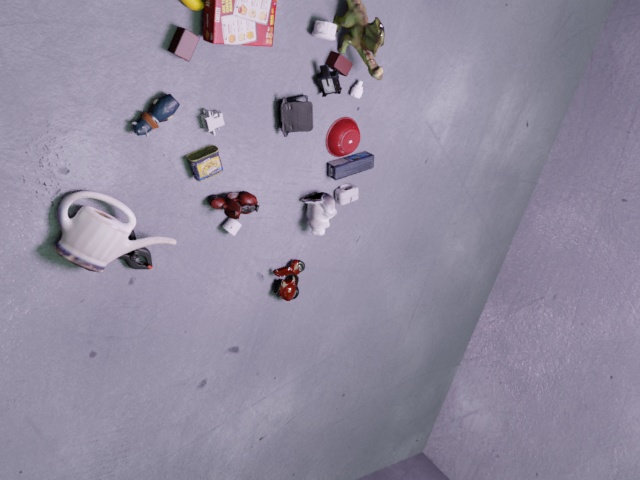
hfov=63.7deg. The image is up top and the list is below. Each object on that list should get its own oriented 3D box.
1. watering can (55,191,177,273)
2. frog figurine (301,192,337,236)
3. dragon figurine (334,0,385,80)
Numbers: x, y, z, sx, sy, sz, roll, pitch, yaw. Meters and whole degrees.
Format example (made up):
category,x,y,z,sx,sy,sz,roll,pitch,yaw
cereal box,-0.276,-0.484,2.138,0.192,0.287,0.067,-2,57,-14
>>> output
category,x,y,z,sx,sy,sz,roll,pitch,yaw
watering can,-0.622,0.000,1.533,0.344,0.105,0.224,34,89,-31
frog figurine,0.006,-0.100,1.995,0.125,0.137,0.157,-44,121,-51
dragon figurine,0.145,-0.716,1.700,0.123,0.247,0.401,-31,133,-15
